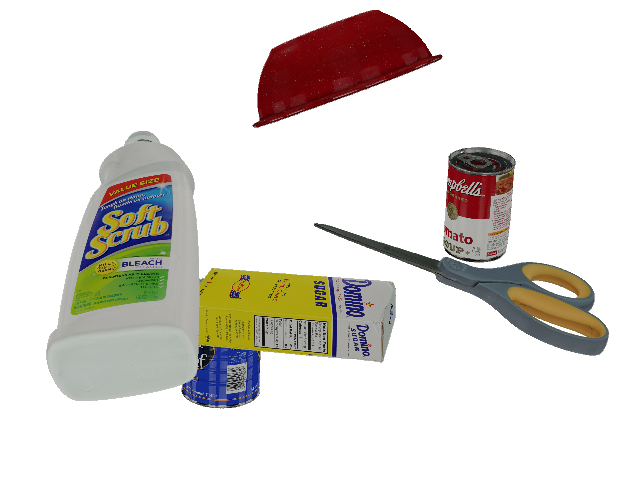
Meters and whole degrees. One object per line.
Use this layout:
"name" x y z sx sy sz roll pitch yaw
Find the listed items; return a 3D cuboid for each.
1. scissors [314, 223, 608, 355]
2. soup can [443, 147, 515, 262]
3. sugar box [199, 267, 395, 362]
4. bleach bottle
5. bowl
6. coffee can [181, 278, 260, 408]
"scissors" 0.102 0.018 0.719 0.202 0.016 0.096 27 30 16
"soup can" 0.163 -0.037 1.103 0.068 0.102 0.068 0 27 0
"sugar box" -0.024 0.064 0.953 0.176 0.048 0.093 1 21 10
"bleach bottle" -0.143 0.002 0.802 0.102 0.068 0.251 -8 41 -2
"bowl" 0.012 -0.143 0.854 0.162 0.055 0.162 -20 8 3
"coffee can" -0.126 0.129 1.369 0.103 0.140 0.103 3 18 -1
